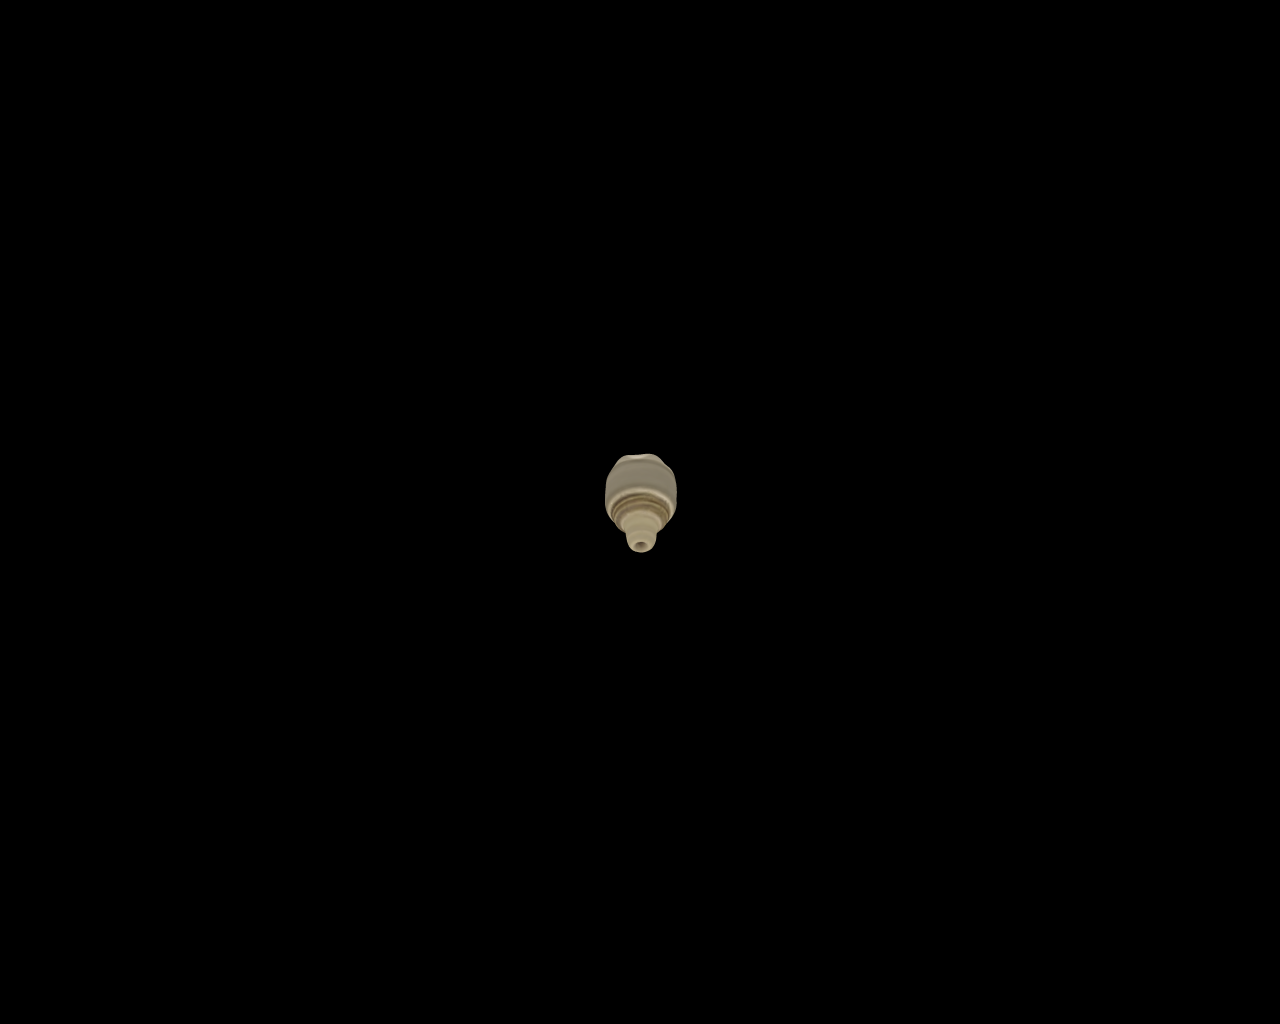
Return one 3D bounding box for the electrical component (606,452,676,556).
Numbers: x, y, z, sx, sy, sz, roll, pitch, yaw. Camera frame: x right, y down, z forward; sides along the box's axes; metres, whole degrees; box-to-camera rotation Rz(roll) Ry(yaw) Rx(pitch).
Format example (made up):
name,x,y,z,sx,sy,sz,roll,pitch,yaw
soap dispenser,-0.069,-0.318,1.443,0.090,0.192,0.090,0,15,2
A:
name,x,y,z,sx,sy,sz,roll,pitch,yaw
electrical component,0.001,-0.003,0.650,0.043,0.062,0.043,0,-40,0
